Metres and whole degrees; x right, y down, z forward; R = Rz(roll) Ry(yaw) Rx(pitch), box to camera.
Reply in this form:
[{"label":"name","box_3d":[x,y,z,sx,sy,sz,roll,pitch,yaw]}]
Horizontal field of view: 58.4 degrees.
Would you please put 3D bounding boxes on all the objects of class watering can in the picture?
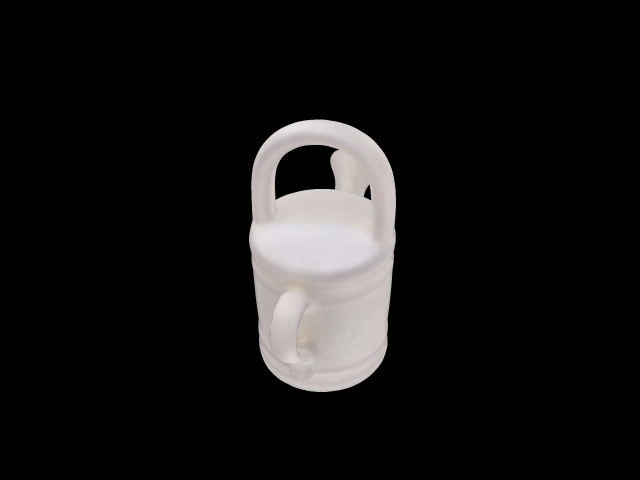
[{"label":"watering can","box_3d":[0.001,0.001,0.400,0.101,0.194,0.172,-3,39,-4]}]
